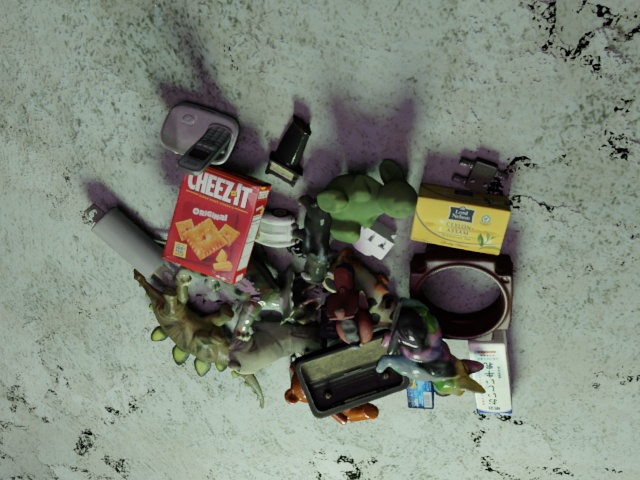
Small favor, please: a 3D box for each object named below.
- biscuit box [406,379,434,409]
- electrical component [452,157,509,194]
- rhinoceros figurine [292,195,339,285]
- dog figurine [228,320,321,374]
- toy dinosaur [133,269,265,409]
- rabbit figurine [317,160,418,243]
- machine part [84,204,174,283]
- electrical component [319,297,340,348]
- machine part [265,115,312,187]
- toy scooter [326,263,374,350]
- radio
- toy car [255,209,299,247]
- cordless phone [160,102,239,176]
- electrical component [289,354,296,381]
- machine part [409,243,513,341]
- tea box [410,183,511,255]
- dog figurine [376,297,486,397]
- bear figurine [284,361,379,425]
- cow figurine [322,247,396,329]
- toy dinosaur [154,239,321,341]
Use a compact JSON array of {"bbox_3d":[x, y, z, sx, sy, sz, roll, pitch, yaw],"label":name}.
[{"bbox_3d":[0.221,0.285,1.199,0.059,0.063,0.202,-2,120,14],"label":"biscuit box"},{"bbox_3d":[0.297,-0.117,0.994,0.094,0.021,0.063,18,123,3],"label":"electrical component"},{"bbox_3d":[-0.002,-0.003,1.081,0.073,0.112,0.190,-6,118,-27],"label":"rhinoceros figurine"},{"bbox_3d":[-0.098,0.251,1.234,0.191,0.172,0.121,4,131,21],"label":"dog figurine"},{"bbox_3d":[-0.289,0.237,1.319,0.471,0.105,0.198,42,129,0],"label":"toy dinosaur"},{"bbox_3d":[0.109,-0.071,0.996,0.170,0.159,0.121,2,123,36],"label":"rabbit figurine"},{"bbox_3d":[-0.434,0.006,1.235,0.243,0.079,0.079,44,121,-10],"label":"machine part"},{"bbox_3d":[0.026,0.193,1.204,0.048,0.075,0.119,3,102,14],"label":"electrical component"},{"bbox_3d":[-0.057,-0.173,1.052,0.084,0.039,0.138,30,125,7],"label":"machine part"},{"bbox_3d":[0.057,0.146,1.054,0.075,0.135,0.183,-11,111,14],"label":"toy scooter"},{"bbox_3d":[0.069,0.285,1.154,0.230,0.073,0.131,-16,89,-7],"label":"radio"},{"bbox_3d":[-0.142,-0.031,1.145,0.202,0.056,0.073,8,121,11],"label":"toy car"},{"bbox_3d":[-0.247,-0.178,1.014,0.147,0.184,0.088,20,127,3],"label":"cordless phone"},{"bbox_3d":[-0.040,0.337,1.336,0.078,0.045,0.102,9,121,8],"label":"electrical component"},{"bbox_3d":[0.285,0.106,1.090,0.201,0.087,0.201,1,118,15],"label":"machine part"},{"bbox_3d":[0.265,-0.041,1.021,0.170,0.068,0.098,10,122,11],"label":"tea box"},{"bbox_3d":[0.233,0.224,1.064,0.219,0.108,0.191,19,122,0],"label":"dog figurine"},{"bbox_3d":[0.027,0.340,1.235,0.196,0.120,0.132,29,139,-15],"label":"bear figurine"},{"bbox_3d":[0.090,0.121,1.154,0.195,0.085,0.127,38,116,-10],"label":"cow figurine"},{"bbox_3d":[-0.180,0.073,1.188,0.405,0.131,0.192,40,105,-1],"label":"toy dinosaur"}]
